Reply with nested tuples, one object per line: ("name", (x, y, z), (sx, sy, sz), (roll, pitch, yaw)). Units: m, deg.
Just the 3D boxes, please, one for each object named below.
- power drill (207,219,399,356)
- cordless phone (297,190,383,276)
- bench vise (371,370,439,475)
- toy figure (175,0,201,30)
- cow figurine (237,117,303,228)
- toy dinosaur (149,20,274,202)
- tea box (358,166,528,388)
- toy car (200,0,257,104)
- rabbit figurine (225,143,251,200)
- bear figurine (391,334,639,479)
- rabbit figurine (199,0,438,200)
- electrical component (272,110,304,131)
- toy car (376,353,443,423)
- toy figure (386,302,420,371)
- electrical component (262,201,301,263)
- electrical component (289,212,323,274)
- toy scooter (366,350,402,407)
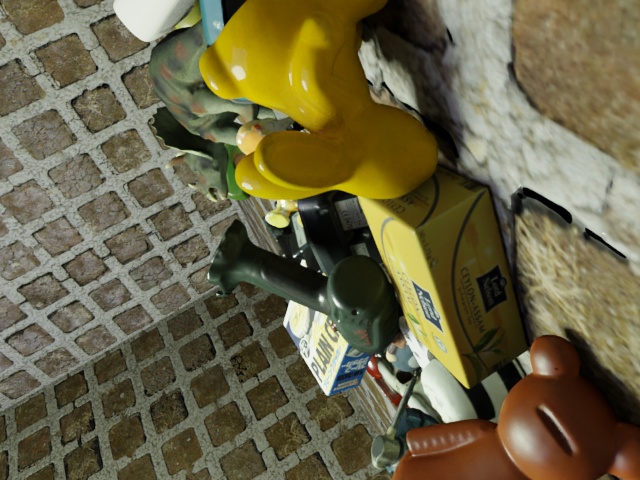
("power drill", (-0.013, 0.064, 0.591), (0.207, 0.086, 0.232), (26, 161, 10))
("cordless phone", (0.021, -0.059, 0.646), (0.184, 0.089, 0.146), (-102, -8, -48))
("bench vise", (0.170, 0.271, 0.563), (0.223, 0.129, 0.241), (37, -178, -22))
("toy figure", (-0.172, -0.311, 0.825), (0.082, 0.089, 0.180), (53, 169, -1))
("cow figurine", (-0.045, -0.096, 0.648), (0.167, 0.068, 0.098), (68, -156, -50))
("toy dinosaur", (-0.161, -0.201, 0.722), (0.404, 0.192, 0.131), (87, -170, -67))
("tea box", (0.104, 0.027, 0.450), (0.169, 0.068, 0.098), (66, 170, -28))
("toy car", (-0.058, -0.212, 0.484), (0.103, 0.109, 0.161), (-104, 2, -51))
("rabbit figurine", (-0.137, -0.155, 1.071), (0.159, 0.121, 0.170), (63, -174, 3))
("bear figurine", (0.150, 0.168, 0.424), (0.120, 0.196, 0.132), (51, -162, 25))
("rabbit figurine", (0.010, -0.095, 0.381), (0.173, 0.162, 0.122), (47, 161, -10))
("electrical component", (-0.035, -0.180, 0.645), (0.078, 0.045, 0.102), (-3, 123, 48))
("toy car", (0.144, 0.202, 0.762), (0.056, 0.073, 0.202), (62, 171, -17))
("toy figure", (0.116, 0.121, 0.700), (0.058, 0.064, 0.154), (18, 148, 20))
("electrical component", (-0.023, -0.022, 0.845), (0.058, 0.115, 0.134), (51, 169, 35))
("electrical component", (-0.002, -0.002, 0.732), (0.047, 0.075, 0.119), (15, -136, -43))
("toy scooter", (0.135, 0.237, 0.930), (0.184, 0.075, 0.135), (57, 171, -1))
